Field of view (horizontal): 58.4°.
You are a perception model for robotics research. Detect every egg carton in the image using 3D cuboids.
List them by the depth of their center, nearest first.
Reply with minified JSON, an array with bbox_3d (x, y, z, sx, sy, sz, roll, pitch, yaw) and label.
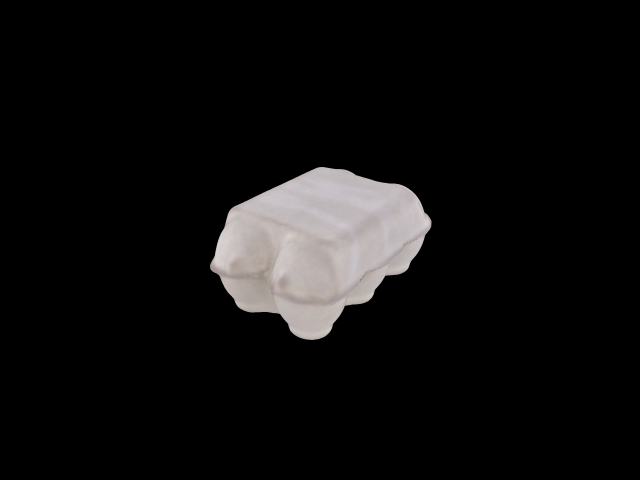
[{"bbox_3d":[0.004,0.001,0.400,0.107,0.069,0.151,20,34,31],"label":"egg carton"}]
